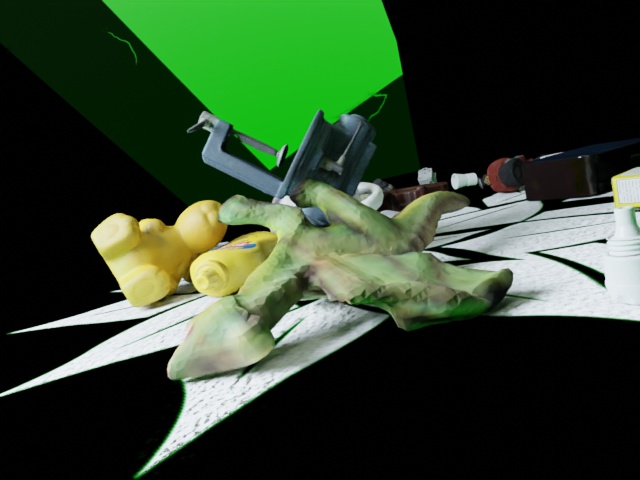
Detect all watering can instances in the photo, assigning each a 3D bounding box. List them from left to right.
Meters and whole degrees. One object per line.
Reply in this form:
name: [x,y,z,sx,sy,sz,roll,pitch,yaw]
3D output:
watering can: [0.003,-0.049,0.972,0.223,0.103,0.353,-10,17,17]

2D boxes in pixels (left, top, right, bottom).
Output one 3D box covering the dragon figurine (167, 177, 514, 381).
dragon figurine: [0.059,0.021,0.464,0.413,0.120,0.245,-16,25,-26]
